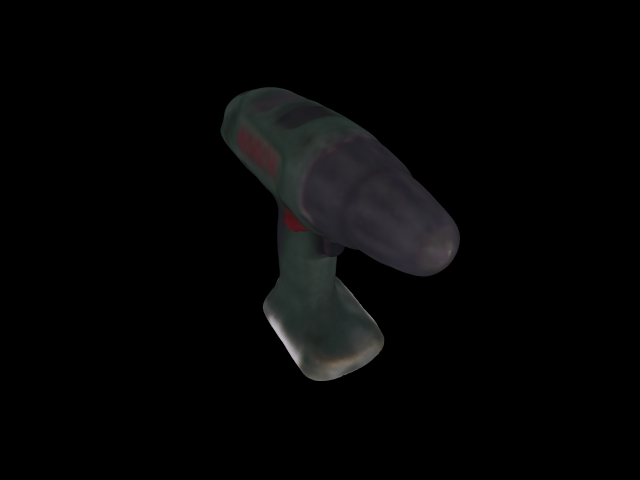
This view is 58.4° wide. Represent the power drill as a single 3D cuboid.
[{"bbox_3d":[0.004,0.001,0.400,0.076,0.208,0.229,-24,50,-21],"label":"power drill"}]
